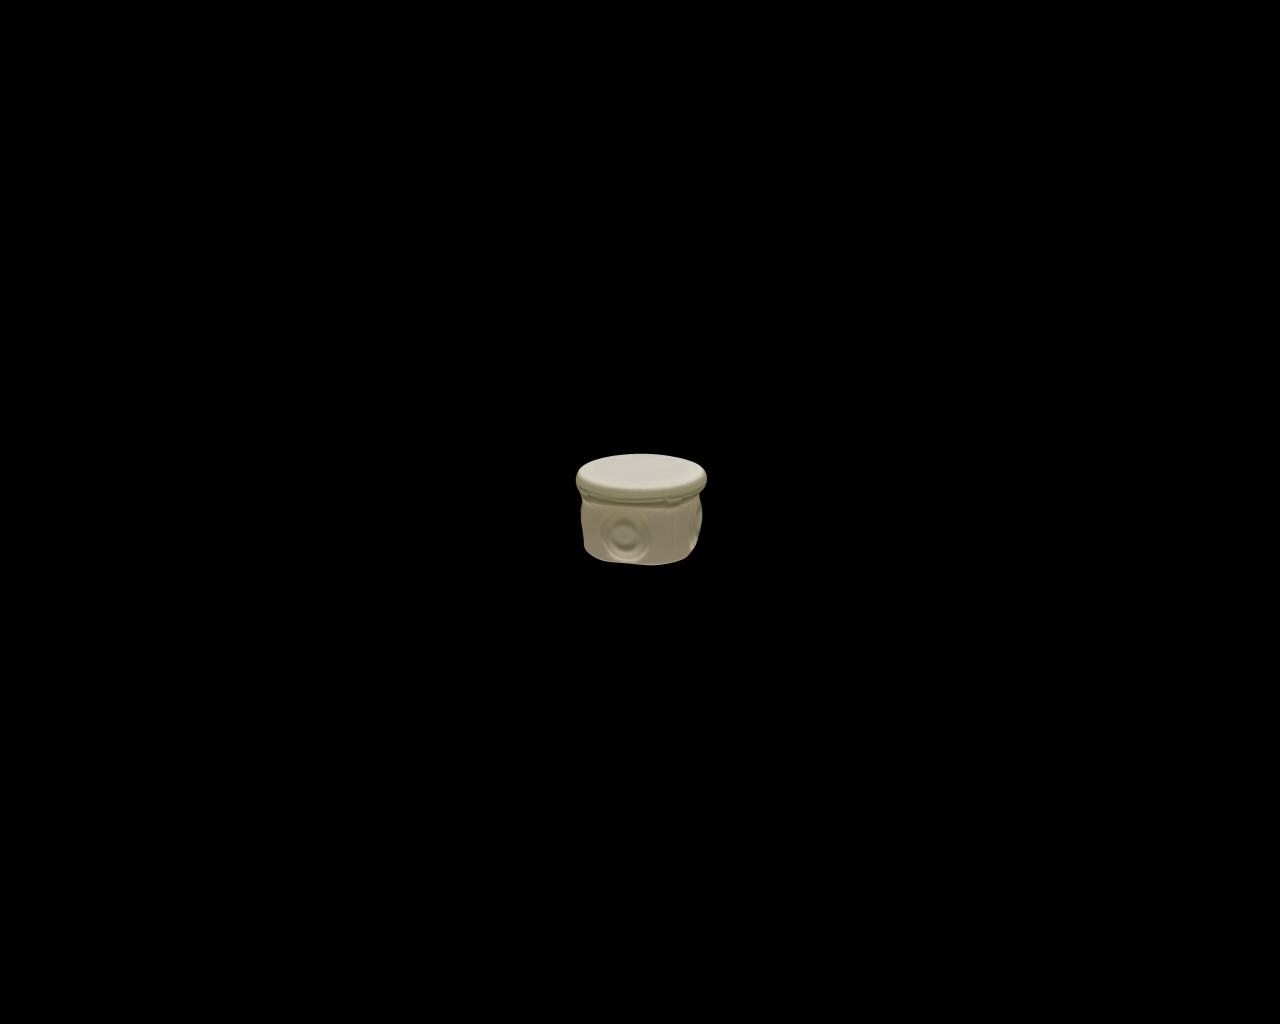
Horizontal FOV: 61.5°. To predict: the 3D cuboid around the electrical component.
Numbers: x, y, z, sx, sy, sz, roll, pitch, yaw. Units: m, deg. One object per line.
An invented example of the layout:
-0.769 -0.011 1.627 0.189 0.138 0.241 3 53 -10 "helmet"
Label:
0.001 -0.003 0.650 0.080 0.051 0.080 0 18 0 "electrical component"
